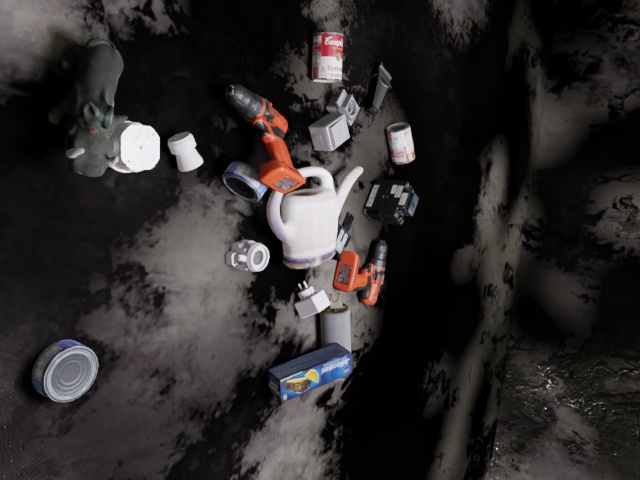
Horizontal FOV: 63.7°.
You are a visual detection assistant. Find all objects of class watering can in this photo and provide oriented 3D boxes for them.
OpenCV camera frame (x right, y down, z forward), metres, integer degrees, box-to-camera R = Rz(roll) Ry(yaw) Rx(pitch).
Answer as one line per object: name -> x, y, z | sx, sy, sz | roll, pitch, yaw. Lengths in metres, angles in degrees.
watering can -> 0.004, -0.059, 1.173 | 0.351, 0.104, 0.222 | -18, 112, -51
